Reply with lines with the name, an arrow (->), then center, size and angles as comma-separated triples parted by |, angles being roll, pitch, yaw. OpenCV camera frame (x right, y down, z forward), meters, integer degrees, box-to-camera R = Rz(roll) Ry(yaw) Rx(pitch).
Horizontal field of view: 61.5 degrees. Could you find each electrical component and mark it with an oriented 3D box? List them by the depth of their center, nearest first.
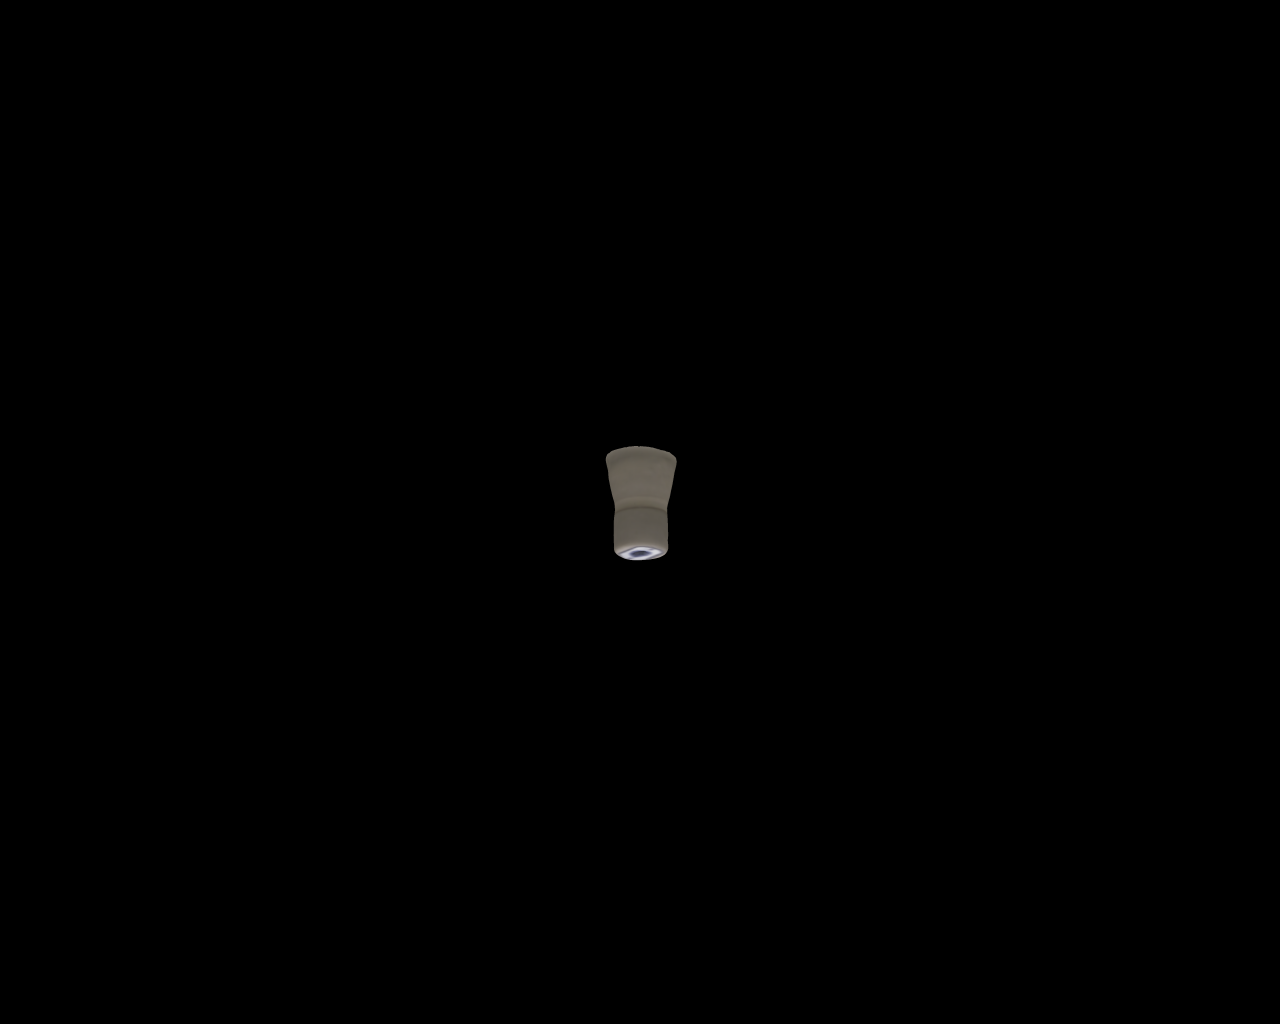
electrical component -> 0.001, -0.003, 0.650 | 0.044, 0.065, 0.044 | 0, -20, 0
